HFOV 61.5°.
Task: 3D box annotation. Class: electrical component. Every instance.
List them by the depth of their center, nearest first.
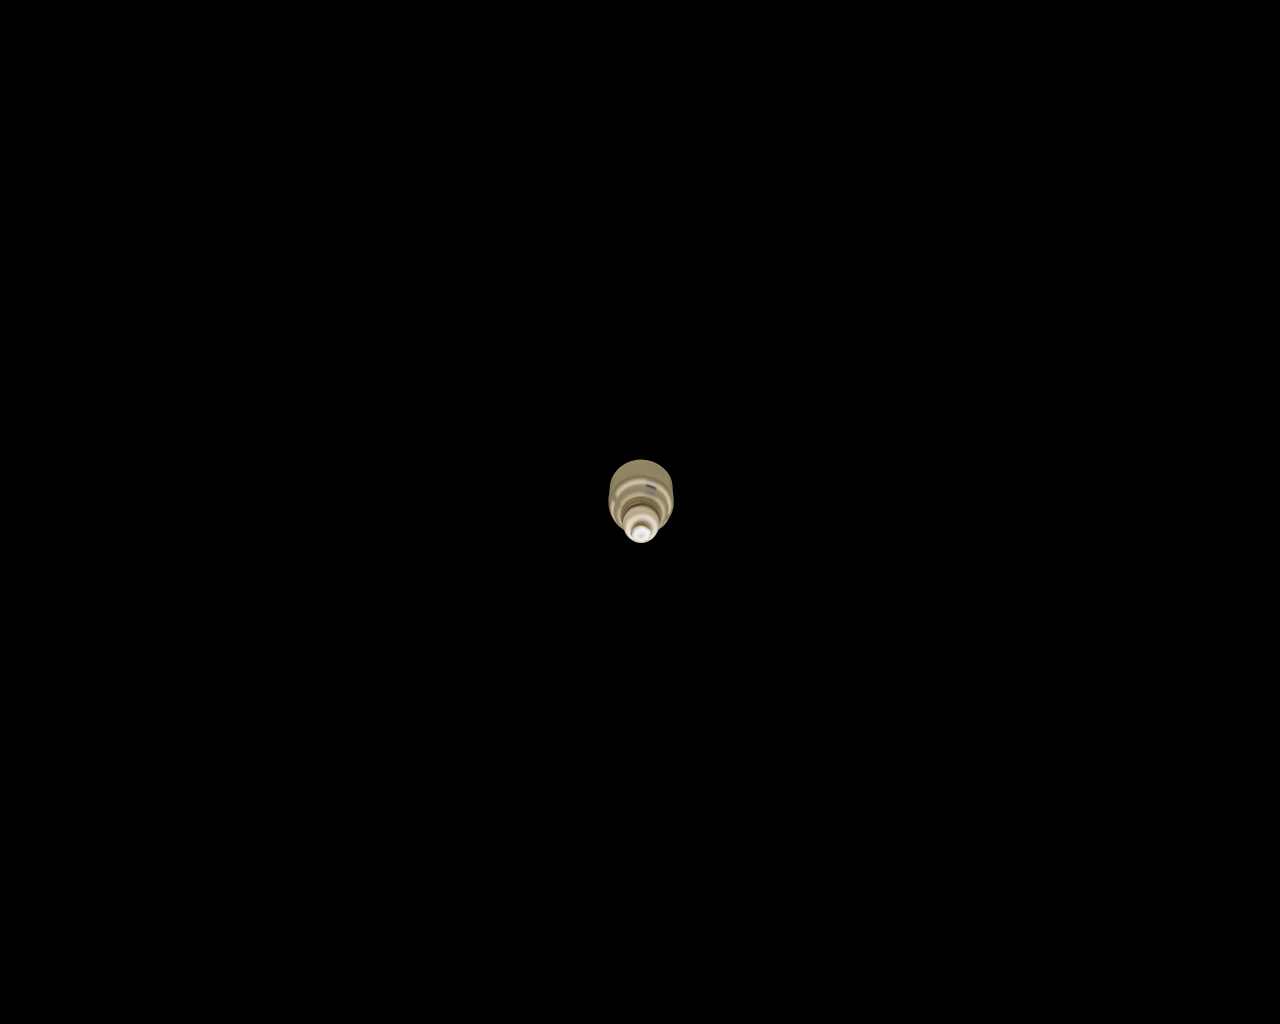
[{"bbox_3d":[0.001,-0.003,0.650,0.040,0.040,0.078,0,25,0],"label":"electrical component"}]
